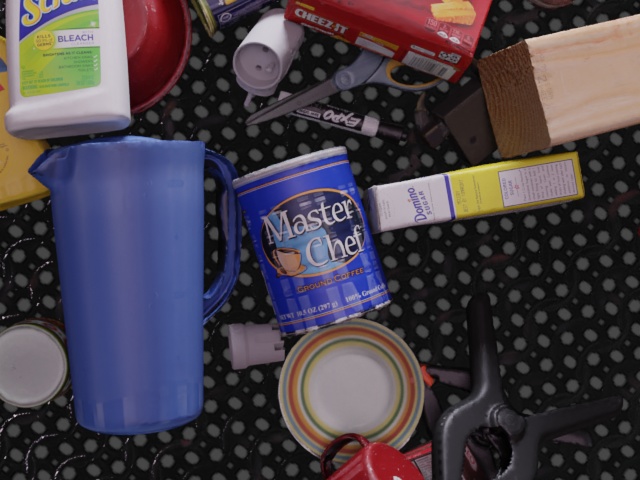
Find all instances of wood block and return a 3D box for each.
[{"bbox_3d":[0.253,-0.139,0.913,0.205,0.091,0.090,-15,92,-18],"label":"wood block"}]

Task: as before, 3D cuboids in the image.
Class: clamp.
[{"bbox_3d":[0.149,0.150,0.911,0.164,0.036,0.209,42,56,9],"label":"clamp"},{"bbox_3d":[0.146,0.181,0.957,0.171,0.039,0.120,33,81,3],"label":"clamp"}]

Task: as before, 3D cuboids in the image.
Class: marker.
[{"bbox_3d":[0.020,-0.109,0.959,0.121,0.020,0.020,16,89,-3],"label":"marker"}]

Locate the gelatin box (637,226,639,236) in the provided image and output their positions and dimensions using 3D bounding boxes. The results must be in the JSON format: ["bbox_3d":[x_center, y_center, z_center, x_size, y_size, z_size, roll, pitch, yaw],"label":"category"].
[{"bbox_3d":[0.345,-0.020,0.972,0.089,0.030,0.073,26,88,-3],"label":"gelatin box"}]

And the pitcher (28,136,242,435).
[{"bbox_3d":[-0.149,0.033,0.905,0.149,0.145,0.243,-2,94,9],"label":"pitcher"}]

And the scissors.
[{"bbox_3d":[0.025,-0.162,0.947,0.201,0.016,0.096,-10,94,-12],"label":"scissors"}]

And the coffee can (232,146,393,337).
[{"bbox_3d":[-0.006,0.001,0.916,0.103,0.103,0.140,-18,91,-3],"label":"coffee can"}]

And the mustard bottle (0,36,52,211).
[{"bbox_3d":[-0.295,-0.121,0.922,0.096,0.058,0.191,-16,90,7],"label":"mustard bottle"}]

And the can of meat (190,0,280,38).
[{"bbox_3d":[-0.082,-0.243,0.936,0.084,0.057,0.102,-27,92,-5],"label":"can of meat"}]

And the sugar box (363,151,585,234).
[{"bbox_3d":[0.129,-0.040,0.929,0.176,0.093,0.048,-8,90,-4],"label":"sugar box"}]

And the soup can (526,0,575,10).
[{"bbox_3d":[0.214,-0.244,0.929,0.068,0.102,0.068,0,91,-3],"label":"soup can"}]

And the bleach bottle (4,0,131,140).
[{"bbox_3d":[-0.215,-0.213,0.871,0.102,0.068,0.251,-6,87,-2],"label":"bleach bottle"}]

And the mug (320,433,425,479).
[{"bbox_3d":[0.037,0.216,0.901,0.093,0.117,0.082,25,119,-42],"label":"mug"}]

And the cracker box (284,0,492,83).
[{"bbox_3d":[0.081,-0.266,0.919,0.164,0.072,0.213,20,78,-4],"label":"cracker box"}]

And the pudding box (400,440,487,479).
[{"bbox_3d":[0.106,0.235,0.938,0.090,0.039,0.113,-27,90,28],"label":"pudding box"}]

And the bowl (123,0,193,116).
[{"bbox_3d":[-0.193,-0.187,0.930,0.162,0.055,0.162,0,89,-3],"label":"bowl"}]
